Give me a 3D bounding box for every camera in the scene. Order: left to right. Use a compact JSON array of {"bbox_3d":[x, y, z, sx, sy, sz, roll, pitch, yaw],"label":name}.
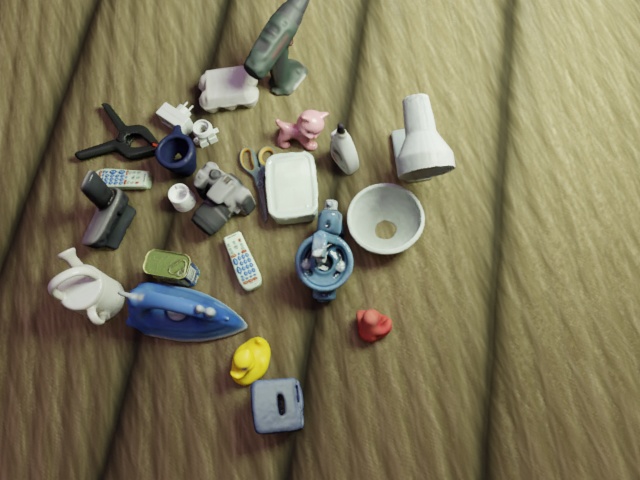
[{"bbox_3d":[-0.241,-0.090,1.303,0.143,0.101,0.137,36,77,17],"label":"camera"}]

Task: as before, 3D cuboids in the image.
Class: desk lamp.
[{"bbox_3d":[0.213,-0.203,1.240,0.118,0.214,0.203,-9,69,3],"label":"desk lamp"}]

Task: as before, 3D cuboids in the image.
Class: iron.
[{"bbox_3d":[-0.288,0.146,1.198,0.258,0.141,0.119,8,71,8],"label":"iron"}]

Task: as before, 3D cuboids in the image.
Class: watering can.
[{"bbox_3d":[-0.504,0.098,1.208,0.172,0.194,0.101,36,77,17],"label":"watering can"}]

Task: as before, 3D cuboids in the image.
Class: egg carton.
[{"bbox_3d":[-0.226,-0.374,1.423,0.150,0.069,0.107,-8,69,3],"label":"egg carton"}]

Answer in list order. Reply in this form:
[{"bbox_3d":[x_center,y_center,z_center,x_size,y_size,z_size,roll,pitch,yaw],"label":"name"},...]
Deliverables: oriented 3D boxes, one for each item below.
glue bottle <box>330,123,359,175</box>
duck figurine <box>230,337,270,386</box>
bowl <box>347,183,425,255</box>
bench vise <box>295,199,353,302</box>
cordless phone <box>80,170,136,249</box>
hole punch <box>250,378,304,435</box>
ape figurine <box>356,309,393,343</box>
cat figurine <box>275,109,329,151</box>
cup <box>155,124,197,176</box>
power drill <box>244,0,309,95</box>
[{"bbox_3d":[0.050,-0.214,1.282,0.037,0.173,0.078,-39,71,-9],"label":"glue bottle"},{"bbox_3d":[-0.148,0.245,1.178,0.077,0.086,0.105,28,75,15],"label":"duck figurine"},{"bbox_3d":[0.143,-0.036,1.260,0.167,0.075,0.167,-2,70,5],"label":"bowl"},{"bbox_3d":[-0.001,0.007,1.180,0.121,0.220,0.207,-13,69,1],"label":"bench vise"},{"bbox_3d":[-0.501,-0.067,1.274,0.094,0.185,0.148,13,71,10],"label":"cordless phone"},{"bbox_3d":[-0.083,0.327,1.138,0.101,0.091,0.108,-10,69,2],"label":"hole punch"},{"bbox_3d":[0.107,0.169,1.178,0.077,0.092,0.076,38,78,17],"label":"ape figurine"},{"bbox_3d":[-0.043,-0.267,1.340,0.127,0.118,0.067,4,70,7],"label":"cat figurine"},{"bbox_3d":[-0.330,-0.204,1.357,0.091,0.095,0.118,-4,69,4],"label":"cup"},{"bbox_3d":[-0.087,-0.454,1.365,0.075,0.208,0.230,31,76,16],"label":"power drill"}]
